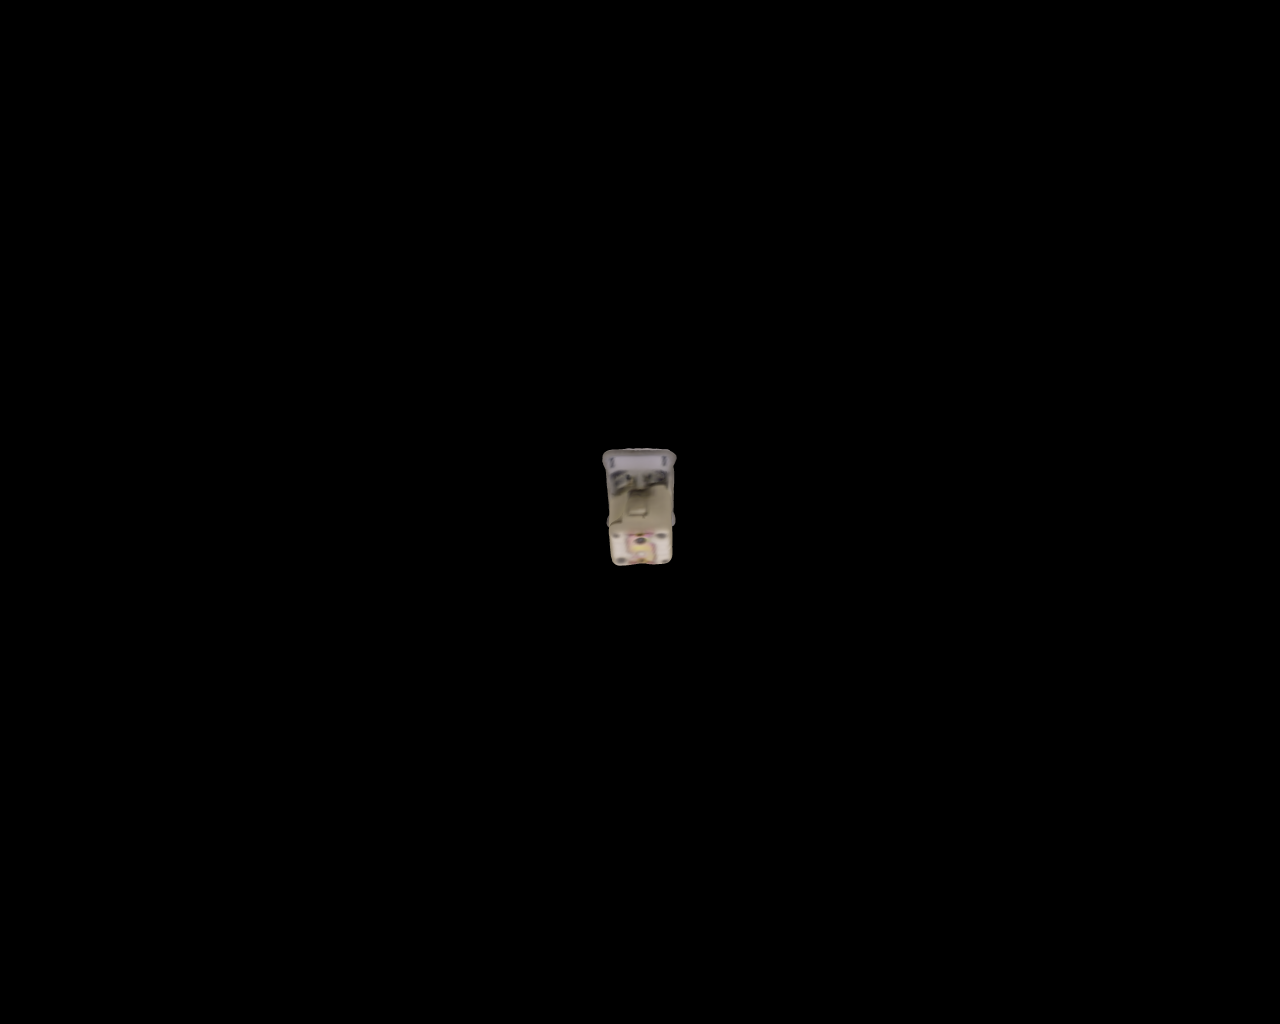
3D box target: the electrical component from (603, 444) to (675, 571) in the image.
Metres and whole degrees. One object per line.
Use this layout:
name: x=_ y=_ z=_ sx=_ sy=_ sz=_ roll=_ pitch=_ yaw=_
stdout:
electrical component: x=0.001 y=-0.003 z=0.650 sx=0.042 sy=0.064 sz=0.080 roll=-1 pitch=-34 yaw=2
